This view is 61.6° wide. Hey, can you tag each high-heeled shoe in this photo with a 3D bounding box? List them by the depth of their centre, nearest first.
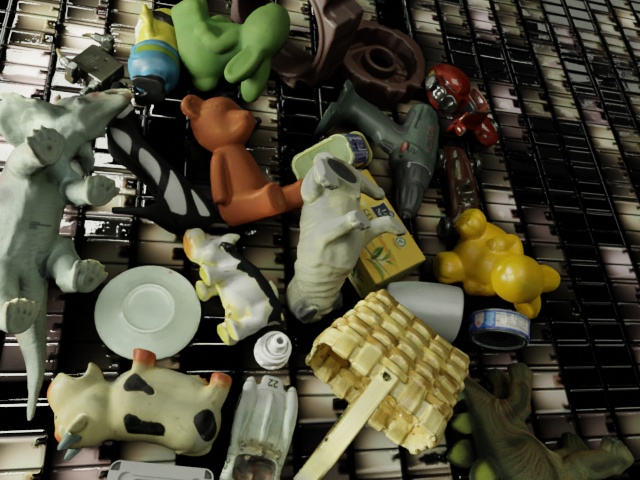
[{"bbox_3d":[-0.227,-0.123,0.769,0.145,0.086,0.249,-2,69,-21],"label":"high-heeled shoe"}]

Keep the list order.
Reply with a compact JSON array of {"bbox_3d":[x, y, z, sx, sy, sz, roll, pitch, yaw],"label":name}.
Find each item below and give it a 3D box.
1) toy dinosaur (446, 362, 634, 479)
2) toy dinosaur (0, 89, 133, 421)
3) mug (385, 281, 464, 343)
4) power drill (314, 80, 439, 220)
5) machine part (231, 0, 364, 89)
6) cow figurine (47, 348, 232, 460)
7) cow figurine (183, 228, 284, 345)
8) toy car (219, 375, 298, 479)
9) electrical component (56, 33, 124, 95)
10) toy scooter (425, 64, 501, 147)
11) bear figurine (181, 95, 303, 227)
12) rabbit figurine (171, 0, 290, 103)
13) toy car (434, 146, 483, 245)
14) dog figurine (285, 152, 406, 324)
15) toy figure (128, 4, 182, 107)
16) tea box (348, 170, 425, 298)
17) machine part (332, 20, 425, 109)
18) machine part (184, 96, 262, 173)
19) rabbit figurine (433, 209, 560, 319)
[{"bbox_3d":[0.298,0.324,0.692,0.472,0.105,0.198,41,67,16],"label":"toy dinosaur"},{"bbox_3d":[-0.343,-0.015,0.642,0.131,0.192,0.404,19,86,-45],"label":"toy dinosaur"},{"bbox_3d":[0.140,0.109,0.769,0.107,0.080,0.109,14,71,2],"label":"mug"},{"bbox_3d":[0.100,-0.163,0.888,0.207,0.086,0.232,26,58,1],"label":"power drill"},{"bbox_3d":[-0.044,-0.365,0.875,0.201,0.201,0.087,43,57,7],"label":"machine part"},{"bbox_3d":[-0.209,0.194,0.612,0.195,0.085,0.127,18,54,-9],"label":"cow figurine"},{"bbox_3d":[-0.115,0.049,0.720,0.098,0.068,0.167,-21,75,-31],"label":"cow figurine"},{"bbox_3d":[-0.076,0.259,0.631,0.073,0.056,0.202,17,61,-8],"label":"toy car"},{"bbox_3d":[-0.350,-0.271,0.824,0.078,0.045,0.102,39,60,6],"label":"electrical component"},{"bbox_3d":[0.245,-0.236,0.958,0.184,0.075,0.135,52,39,7],"label":"toy scooter"},{"bbox_3d":[-0.106,-0.122,0.757,0.120,0.132,0.195,-14,91,-61],"label":"bear figurine"},{"bbox_3d":[-0.127,-0.301,0.821,0.170,0.121,0.159,-10,75,19],"label":"rabbit figurine"},{"bbox_3d":[0.239,-0.078,0.905,0.089,0.053,0.202,7,63,-10],"label":"toy car"},{"bbox_3d":[-0.003,-0.001,0.728,0.121,0.190,0.172,17,37,-37],"label":"dog figurine"},{"bbox_3d":[-0.252,-0.287,0.844,0.089,0.082,0.180,16,51,-31],"label":"toy figure"},{"bbox_3d":[0.067,-0.011,0.807,0.098,0.068,0.170,-25,73,-26],"label":"tea box"},{"bbox_3d":[0.107,-0.321,0.985,0.179,0.056,0.179,8,61,-14],"label":"machine part"},{"bbox_3d":[-0.157,-0.167,0.836,0.084,0.039,0.139,39,57,-5],"label":"machine part"},{"bbox_3d":[0.263,0.050,0.776,0.162,0.173,0.122,35,93,-13],"label":"rabbit figurine"}]
